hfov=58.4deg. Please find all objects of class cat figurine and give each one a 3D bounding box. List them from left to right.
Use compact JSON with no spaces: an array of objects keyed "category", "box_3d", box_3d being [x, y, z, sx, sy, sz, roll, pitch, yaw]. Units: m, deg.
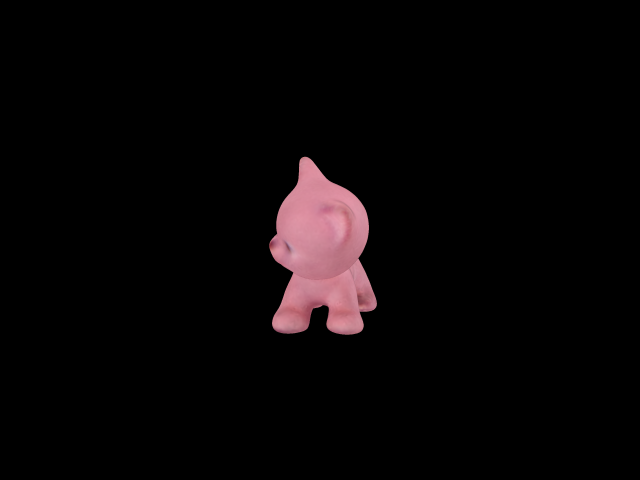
[{"category":"cat figurine","box_3d":[0.004,0.001,0.400,0.067,0.118,0.128,1,7,10]}]
